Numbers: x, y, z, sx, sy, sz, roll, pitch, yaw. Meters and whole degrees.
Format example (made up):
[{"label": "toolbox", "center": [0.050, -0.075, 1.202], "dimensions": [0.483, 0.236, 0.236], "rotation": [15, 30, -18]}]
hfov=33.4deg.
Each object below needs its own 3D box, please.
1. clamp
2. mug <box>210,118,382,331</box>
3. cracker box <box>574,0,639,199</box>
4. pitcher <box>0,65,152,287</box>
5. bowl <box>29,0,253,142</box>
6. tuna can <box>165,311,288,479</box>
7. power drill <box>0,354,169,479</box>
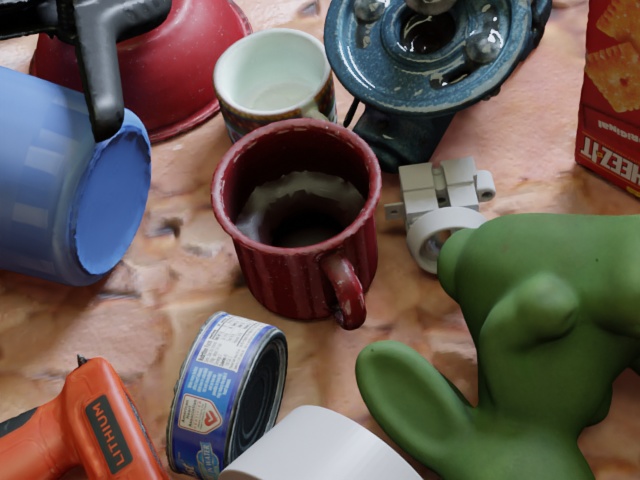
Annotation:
[{"label": "clamp", "center": [-0.141, -0.131, 0.631], "dimensions": [0.165, 0.036, 0.209], "rotation": [25, 42, 17]}, {"label": "mug", "center": [-0.004, 0.001, 0.597], "dimensions": [0.093, 0.081, 0.117], "rotation": [-26, 56, -11]}, {"label": "cracker box", "center": [0.218, -0.146, 0.590], "dimensions": [0.072, 0.213, 0.164], "rotation": [35, 66, 28]}, {"label": "pitcher", "center": [-0.233, -0.053, 0.632], "dimensions": [0.243, 0.145, 0.149], "rotation": [16, 56, 14]}, {"label": "bowl", "center": [-0.128, -0.143, 0.729], "dimensions": [0.162, 0.055, 0.162], "rotation": [-4, 55, 5]}, {"label": "tuna can", "center": [-0.046, 0.082, 0.545], "dimensions": [0.034, 0.086, 0.086], "rotation": [14, 58, 14]}, {"label": "power drill", "center": [-0.164, 0.154, 0.528], "dimensions": [0.187, 0.057, 0.184], "rotation": [-25, 56, -10]}]
